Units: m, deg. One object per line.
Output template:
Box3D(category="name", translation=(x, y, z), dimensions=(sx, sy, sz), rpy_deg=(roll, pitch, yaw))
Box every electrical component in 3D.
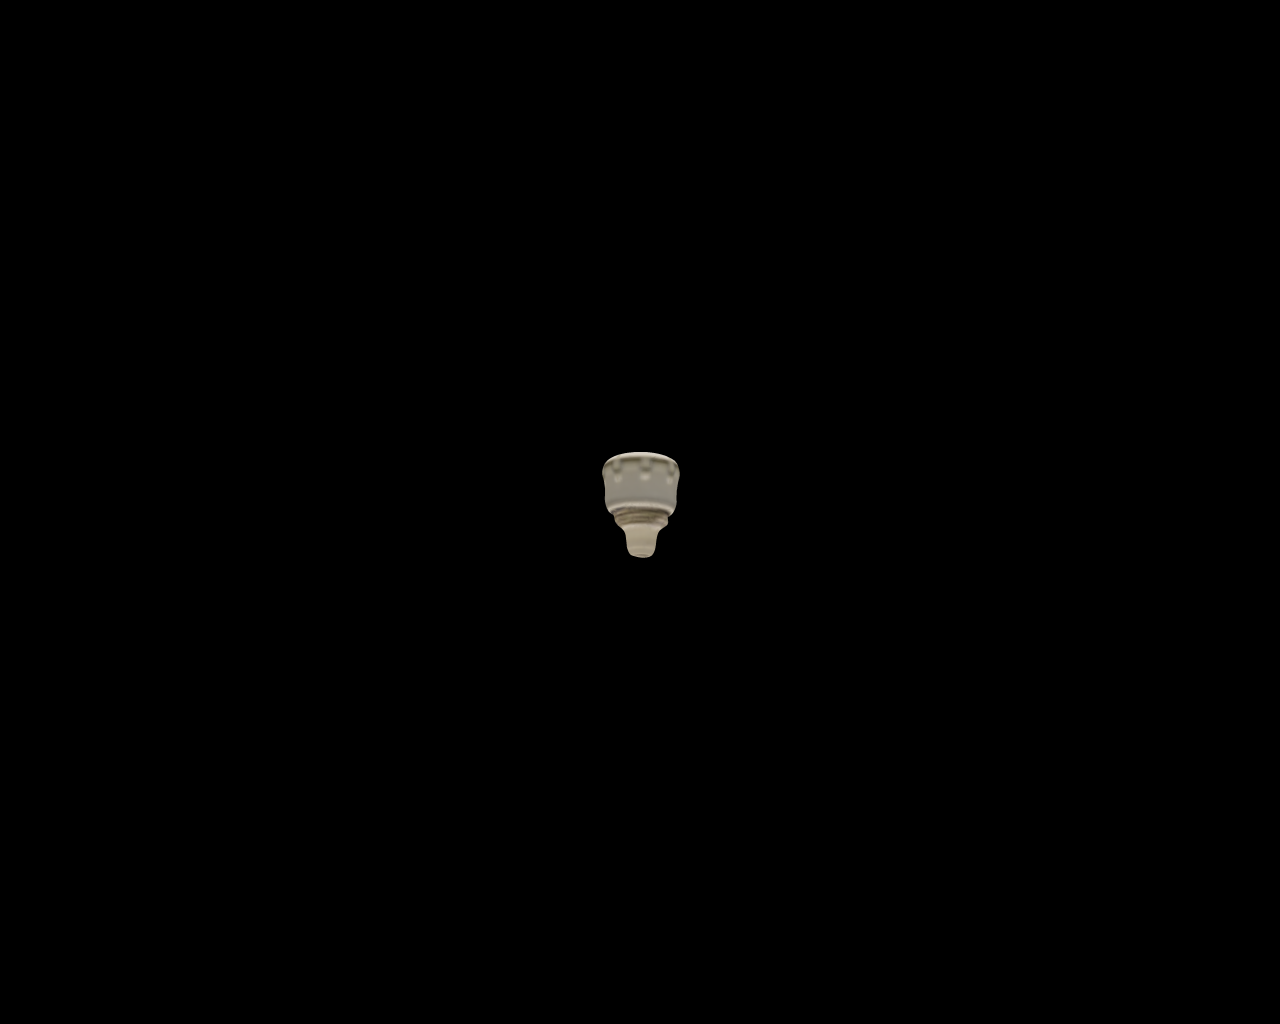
Box3D(category="electrical component", translation=(0.001, -0.003, 0.650), dimensions=(0.048, 0.062, 0.048), rpy_deg=(0, -13, 0))
